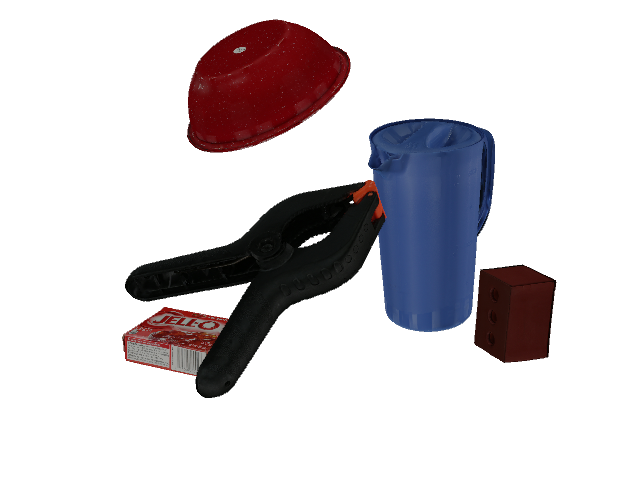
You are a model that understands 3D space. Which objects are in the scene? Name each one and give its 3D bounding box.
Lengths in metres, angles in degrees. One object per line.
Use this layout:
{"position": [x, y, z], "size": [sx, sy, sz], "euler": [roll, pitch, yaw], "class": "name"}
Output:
{"position": [0.137, -0.021, 1.288], "size": [0.149, 0.243, 0.145], "euler": [0, 24, 7], "class": "pitcher"}
{"position": [-0.124, 0.091, 0.976], "size": [0.089, 0.030, 0.073], "euler": [9, 20, 22], "class": "gelatin box"}
{"position": [0.180, 0.068, 0.994], "size": [0.051, 0.078, 0.053], "euler": [-7, 19, -25], "class": "foam brick"}
{"position": [-0.029, 0.024, 0.656], "size": [0.171, 0.120, 0.039], "euler": [-28, -40, -4], "class": "clamp"}
{"position": [-0.058, -0.147, 0.941], "size": [0.162, 0.055, 0.162], "euler": [-21, 32, 13], "class": "bowl"}
